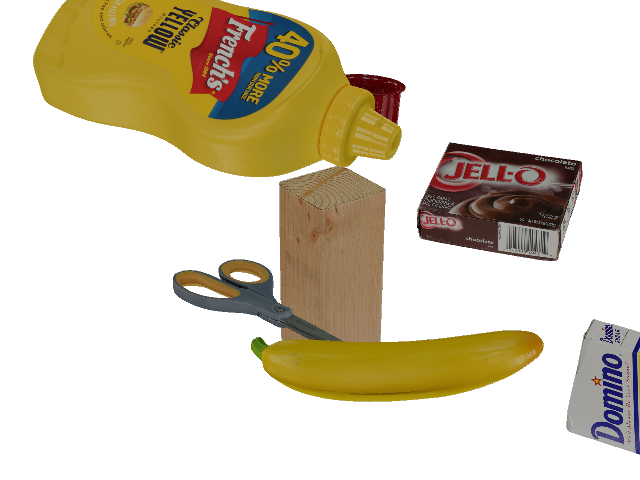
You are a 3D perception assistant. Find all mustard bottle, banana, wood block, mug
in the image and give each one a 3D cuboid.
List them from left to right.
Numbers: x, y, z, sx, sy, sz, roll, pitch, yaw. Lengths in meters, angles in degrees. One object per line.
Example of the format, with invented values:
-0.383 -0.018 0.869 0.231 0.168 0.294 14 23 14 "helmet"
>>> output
-0.047 -0.082 0.560 0.192 0.096 0.058 23 -34 17 "mustard bottle"
0.012 0.031 1.228 0.090 0.206 0.090 -17 32 -30 "wood block"
0.060 -0.156 1.316 0.093 0.081 0.117 17 26 28 "mug"
0.046 0.077 0.693 0.198 0.037 0.069 0 29 8 "banana"

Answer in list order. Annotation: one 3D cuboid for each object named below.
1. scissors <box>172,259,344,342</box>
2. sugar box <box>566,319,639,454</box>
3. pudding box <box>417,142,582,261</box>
-0.031 0.054 0.903 0.202 0.016 0.096 16 27 24 "scissors"
0.291 0.133 0.850 0.176 0.093 0.048 14 26 20 "sugar box"
0.143 -0.032 0.846 0.114 0.039 0.090 12 45 18 "pudding box"
